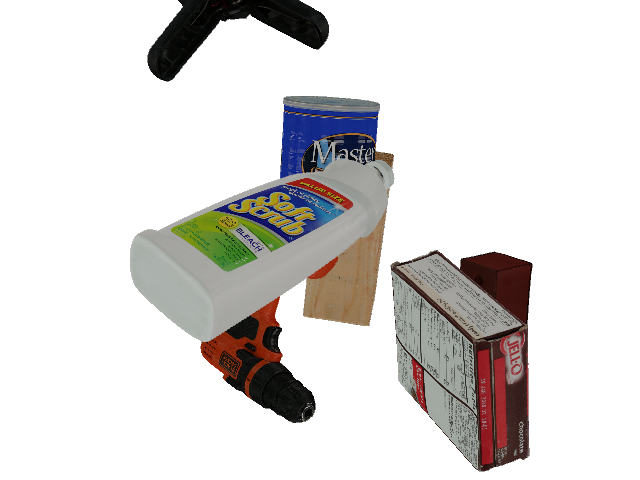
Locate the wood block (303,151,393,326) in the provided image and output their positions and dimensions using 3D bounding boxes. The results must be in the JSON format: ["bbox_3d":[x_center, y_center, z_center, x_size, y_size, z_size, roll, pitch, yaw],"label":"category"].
[{"bbox_3d":[0.035,-0.007,1.368,0.090,0.206,0.090,8,25,4],"label":"wood block"}]

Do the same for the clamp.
[{"bbox_3d":[-0.054,-0.173,0.749,0.120,0.171,0.039,-2,-44,2],"label":"clamp"}]

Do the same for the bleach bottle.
[{"bbox_3d":[-0.033,-0.013,0.905,0.103,0.068,0.250,37,48,25],"label":"bleach bottle"}]

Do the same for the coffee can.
[{"bbox_3d":[0.007,-0.080,1.141,0.103,0.140,0.103,4,12,-1],"label":"coffee can"}]

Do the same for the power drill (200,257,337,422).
[{"bbox_3d":[-0.048,0.089,1.191,0.057,0.188,0.185,12,12,-47],"label":"power drill"}]

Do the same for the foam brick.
[{"bbox_3d":[0.173,0.056,1.064,0.051,0.078,0.053,-11,19,-36],"label":"foam brick"}]

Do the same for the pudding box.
[{"bbox_3d":[0.082,0.069,0.640,0.039,0.090,0.114,-14,27,-19],"label":"pudding box"}]
